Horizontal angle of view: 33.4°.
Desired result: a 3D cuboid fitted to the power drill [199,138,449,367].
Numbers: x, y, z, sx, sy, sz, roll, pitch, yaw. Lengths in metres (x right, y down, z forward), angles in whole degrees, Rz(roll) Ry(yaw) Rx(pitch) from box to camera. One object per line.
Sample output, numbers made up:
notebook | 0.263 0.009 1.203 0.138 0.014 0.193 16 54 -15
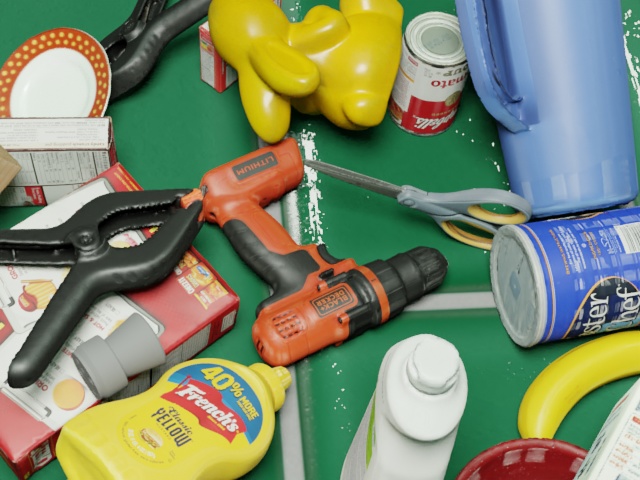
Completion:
power drill | -0.006 0.001 0.918 0.184 0.057 0.188 -24 62 -23

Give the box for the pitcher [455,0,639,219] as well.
pitcher | 0.200 -0.143 0.935 0.149 0.145 0.243 -9 89 5

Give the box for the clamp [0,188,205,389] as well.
clamp | -0.185 0.008 0.811 0.209 0.036 0.165 -33 56 -29

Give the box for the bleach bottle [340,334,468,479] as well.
bleach bottle | 0.057 0.142 0.721 0.068 0.251 0.102 5 58 -2

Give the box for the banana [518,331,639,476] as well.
banana | 0.231 0.118 0.884 0.197 0.037 0.069 -30 86 -20

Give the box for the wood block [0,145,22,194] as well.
wood block | -0.344 -0.016 0.826 0.091 0.090 0.206 42 92 19

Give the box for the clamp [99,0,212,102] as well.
clamp | -0.160 -0.192 1.004 0.120 0.039 0.171 13 66 49

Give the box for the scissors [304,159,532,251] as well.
scissors | 0.094 -0.040 0.904 0.201 0.096 0.016 26 59 -24

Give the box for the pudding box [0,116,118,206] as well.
pudding box | -0.231 -0.067 0.918 0.113 0.090 0.039 -2 60 -7

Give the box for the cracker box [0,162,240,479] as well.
cracker box | -0.197 0.061 0.850 0.213 0.072 0.164 -36 72 -24

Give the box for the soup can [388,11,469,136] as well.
soup can | 0.104 -0.155 0.999 0.068 0.102 0.068 3 58 -4

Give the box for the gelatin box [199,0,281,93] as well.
gelatin box | -0.076 -0.196 1.023 0.030 0.073 0.089 37 62 17

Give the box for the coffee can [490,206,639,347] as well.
coffee can | 0.227 0.028 0.897 0.140 0.103 0.103 -9 60 -11

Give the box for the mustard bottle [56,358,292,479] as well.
mustard bottle | -0.090 0.138 0.786 0.096 0.058 0.191 43 41 21

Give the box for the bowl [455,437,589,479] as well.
bowl | 0.164 0.232 0.792 0.162 0.055 0.162 3 58 -4
